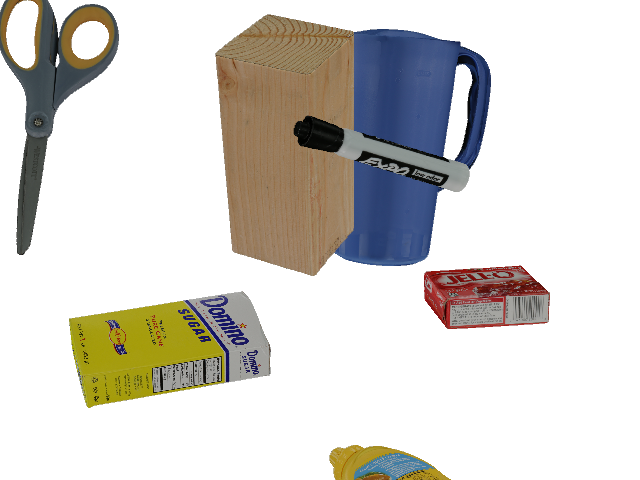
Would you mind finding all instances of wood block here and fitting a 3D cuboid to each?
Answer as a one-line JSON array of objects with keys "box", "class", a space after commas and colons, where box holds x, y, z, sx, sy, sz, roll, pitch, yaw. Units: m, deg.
[{"box": [-0.027, -0.084, 0.956, 0.091, 0.206, 0.090, 16, 40, 23], "class": "wood block"}]

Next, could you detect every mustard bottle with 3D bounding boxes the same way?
[{"box": [0.074, 0.234, 0.969, 0.096, 0.058, 0.192, -16, 25, -35], "class": "mustard bottle"}]

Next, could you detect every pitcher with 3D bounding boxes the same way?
[{"box": [0.082, -0.100, 1.136, 0.149, 0.243, 0.144, 11, 13, 31], "class": "pitcher"}]

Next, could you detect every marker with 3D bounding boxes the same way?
[{"box": [0.038, -0.053, 0.651, 0.121, 0.020, 0.020, 14, -7, -28], "class": "marker"}]

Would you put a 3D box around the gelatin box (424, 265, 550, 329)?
[{"box": [0.137, 0.046, 0.890, 0.089, 0.030, 0.073, -3, 16, -7], "class": "gelatin box"}]

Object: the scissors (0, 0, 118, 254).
[{"box": [-0.184, -0.093, 0.770, 0.096, 0.202, 0.016, -10, -14, -11], "class": "scissors"}]

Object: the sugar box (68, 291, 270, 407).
[{"box": [-0.143, 0.100, 1.014, 0.176, 0.048, 0.093, -11, 36, -15], "class": "sugar box"}]
